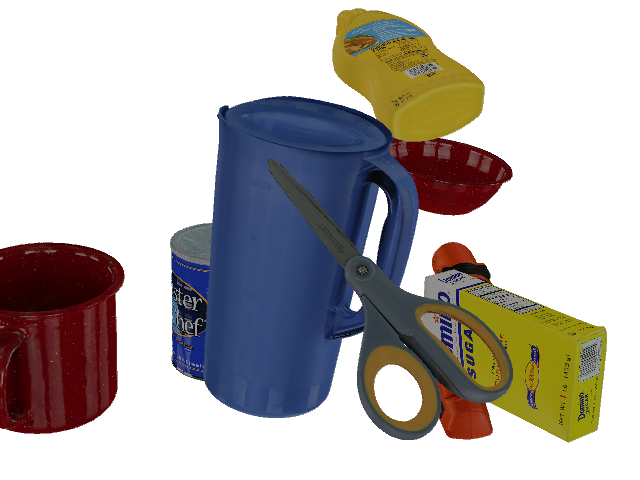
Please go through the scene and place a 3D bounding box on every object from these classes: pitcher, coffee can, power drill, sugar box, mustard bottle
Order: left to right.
[{"bbox_3d":[-0.107,0.064,1.133,0.103,0.140,0.103,2,22,-1],"label":"coffee can"},{"bbox_3d":[-0.019,0.018,0.842,0.145,0.243,0.149,4,23,-11],"label":"pitcher"},{"bbox_3d":[0.065,-0.167,1.002,0.096,0.058,0.192,-19,45,-17],"label":"mustard bottle"},{"bbox_3d":[0.157,0.115,1.143,0.057,0.188,0.184,-2,24,-3],"label":"power drill"},{"bbox_3d":[0.160,0.094,0.917,0.048,0.093,0.176,-13,22,-39],"label":"sugar box"}]

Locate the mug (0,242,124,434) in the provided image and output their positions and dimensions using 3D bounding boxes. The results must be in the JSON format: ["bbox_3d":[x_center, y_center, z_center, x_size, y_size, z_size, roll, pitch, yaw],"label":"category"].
[{"bbox_3d":[-0.160,0.061,0.602,0.093,0.081,0.117,5,24,4],"label":"mug"}]

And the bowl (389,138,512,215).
[{"bbox_3d":[0.143,-0.073,1.269,0.162,0.055,0.162,8,24,-4],"label":"bowl"}]

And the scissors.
[{"bbox_3d":[0.018,0.037,0.623,0.202,0.096,0.016,36,-24,16],"label":"scissors"}]
